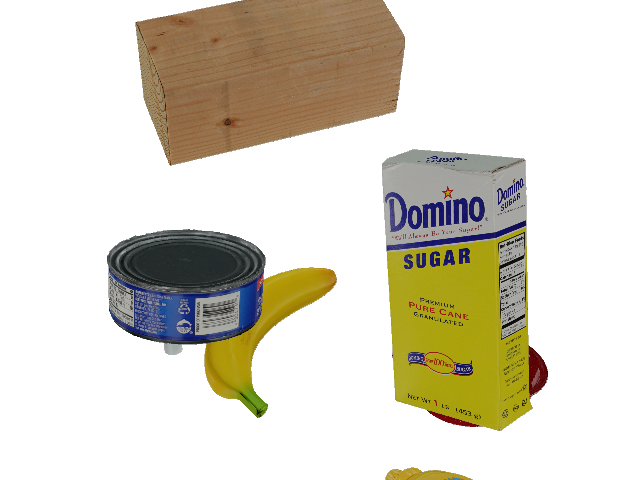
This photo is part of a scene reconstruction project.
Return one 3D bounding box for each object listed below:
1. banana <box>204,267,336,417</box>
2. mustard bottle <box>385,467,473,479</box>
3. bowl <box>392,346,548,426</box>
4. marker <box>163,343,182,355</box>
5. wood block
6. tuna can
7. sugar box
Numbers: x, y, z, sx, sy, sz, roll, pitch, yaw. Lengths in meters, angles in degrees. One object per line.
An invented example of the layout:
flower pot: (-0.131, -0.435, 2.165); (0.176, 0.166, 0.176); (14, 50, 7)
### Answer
banana: (-0.046, 0.071, 0.855); (0.069, 0.037, 0.197); (27, 36, 2)
mustard bottle: (0.119, 0.246, 0.913); (0.096, 0.058, 0.192); (-18, 27, -29)
bowl: (0.153, 0.147, 1.116); (0.162, 0.055, 0.162); (4, 24, -2)
marker: (-0.157, 0.063, 1.096); (0.020, 0.121, 0.020); (-2, 30, 1)
wood block: (-0.042, -0.146, 0.907); (0.206, 0.090, 0.091); (-15, -36, -14)
tuna can: (-0.073, 0.024, 0.585); (0.086, 0.034, 0.086); (3, 21, -1)
sugar box: (0.091, 0.031, 0.716); (0.094, 0.176, 0.048); (9, 22, 42)
